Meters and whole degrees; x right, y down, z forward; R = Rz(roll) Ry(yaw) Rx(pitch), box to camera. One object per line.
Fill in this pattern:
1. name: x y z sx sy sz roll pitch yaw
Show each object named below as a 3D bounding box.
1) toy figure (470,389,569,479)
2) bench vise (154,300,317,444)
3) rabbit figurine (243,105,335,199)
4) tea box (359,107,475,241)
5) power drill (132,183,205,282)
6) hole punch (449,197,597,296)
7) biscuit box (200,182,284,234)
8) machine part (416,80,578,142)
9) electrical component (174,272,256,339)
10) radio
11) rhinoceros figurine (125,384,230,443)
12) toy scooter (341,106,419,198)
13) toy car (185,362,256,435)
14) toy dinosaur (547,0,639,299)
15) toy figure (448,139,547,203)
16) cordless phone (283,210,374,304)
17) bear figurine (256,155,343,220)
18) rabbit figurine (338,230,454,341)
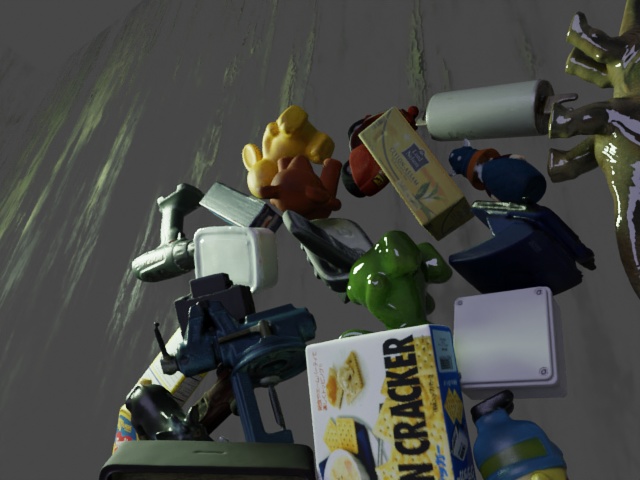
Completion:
1. toy figure: 0.193 0.234 0.494 0.089 0.082 0.180 -45 44 21
2. bench vise: -0.095 0.185 0.718 0.128 0.224 0.241 111 144 -50
3. rabbit figurine: -0.085 -0.154 1.014 0.163 0.121 0.173 12 67 51
4. tea box: 0.135 -0.091 0.747 0.068 0.098 0.170 -38 66 13
5. power drill: -0.287 -0.014 1.119 0.232 0.086 0.207 -25 52 28
6. hole punch: 0.223 0.019 0.605 0.116 0.142 0.092 6 60 59
7. biscuit box: -0.155 -0.057 1.043 0.203 0.059 0.063 27 79 48
8. machine part: 0.246 -0.185 0.785 0.243 0.079 0.079 6 63 42
9. electrical component: -0.161 0.121 0.841 0.115 0.058 0.134 -16 80 5
10. radio: -0.122 0.300 0.600 0.073 0.230 0.131 -120 33 -87
11. rhinoceros figurine: -0.184 0.257 0.714 0.191 0.111 0.073 29 44 36
12. toy scooter: 0.104 -0.157 0.885 0.135 0.075 0.184 -23 42 32
13. toy car: -0.179 0.267 0.812 0.202 0.053 0.089 -43 43 4
14. toy dinosaur: 0.359 -0.118 0.594 0.199 0.105 0.471 6 75 29
15. toy figure: 0.236 -0.090 0.734 0.064 0.057 0.155 -43 35 -3
16. cordless phone: -0.001 -0.003 0.772 0.089 0.184 0.147 -43 40 12
17. bear figurine: -0.030 -0.091 0.851 0.120 0.195 0.132 2 79 8
18. rabbit figurine: 0.097 0.097 0.664 0.159 0.121 0.170 -35 57 20
